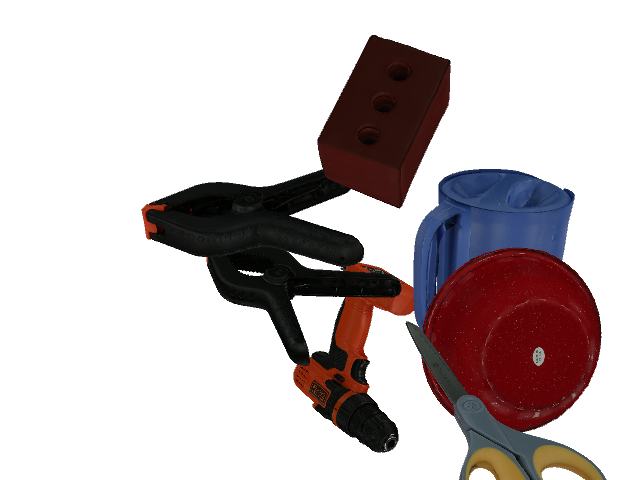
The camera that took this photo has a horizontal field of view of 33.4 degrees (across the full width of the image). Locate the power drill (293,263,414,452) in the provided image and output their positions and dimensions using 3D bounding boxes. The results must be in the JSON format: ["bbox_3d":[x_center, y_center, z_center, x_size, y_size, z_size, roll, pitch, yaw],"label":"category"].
[{"bbox_3d":[0.052,0.133,1.249,0.057,0.188,0.185,13,13,-41],"label":"power drill"}]

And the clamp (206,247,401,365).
[{"bbox_3d":[-0.044,0.053,1.098,0.210,0.036,0.164,19,36,26],"label":"clamp"}]

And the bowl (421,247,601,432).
[{"bbox_3d":[0.167,0.089,0.878,0.162,0.162,0.055,0,7,-11],"label":"bowl"}]

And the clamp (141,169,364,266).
[{"bbox_3d":[-0.047,-0.024,0.821,0.171,0.039,0.120,5,29,6],"label":"clamp"}]

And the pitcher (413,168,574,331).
[{"bbox_3d":[0.170,0.057,1.088,0.149,0.243,0.145,5,21,8],"label":"pitcher"}]

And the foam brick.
[{"bbox_3d":[0.038,-0.070,0.629,0.053,0.078,0.051,21,-17,13],"label":"foam brick"}]

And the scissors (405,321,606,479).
[{"bbox_3d":[0.114,0.112,0.662,0.096,0.016,0.202,1,33,-5],"label":"scissors"}]
